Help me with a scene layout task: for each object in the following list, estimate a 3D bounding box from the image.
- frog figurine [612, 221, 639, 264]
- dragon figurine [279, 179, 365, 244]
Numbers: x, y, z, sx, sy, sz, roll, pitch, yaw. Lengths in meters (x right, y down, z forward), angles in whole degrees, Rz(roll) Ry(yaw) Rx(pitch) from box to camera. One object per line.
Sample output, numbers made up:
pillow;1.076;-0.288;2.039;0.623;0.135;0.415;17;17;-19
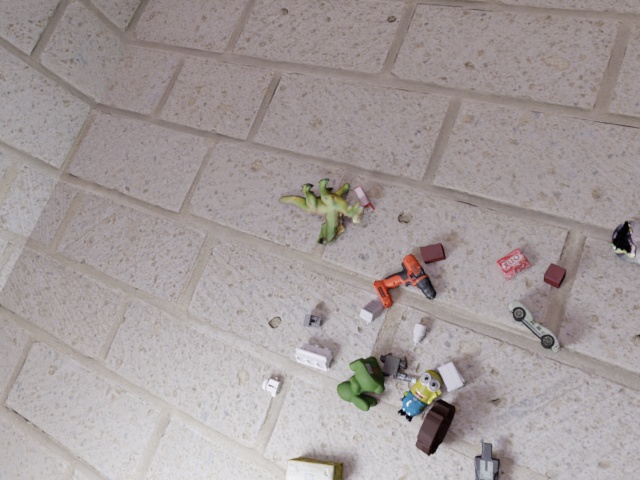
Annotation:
frog figurine;1.005;0.007;1.607;0.159;0.120;0.140;3;60;-15
dragon figurine;0.006;-0.102;2.036;0.407;0.121;0.246;-15;72;34
